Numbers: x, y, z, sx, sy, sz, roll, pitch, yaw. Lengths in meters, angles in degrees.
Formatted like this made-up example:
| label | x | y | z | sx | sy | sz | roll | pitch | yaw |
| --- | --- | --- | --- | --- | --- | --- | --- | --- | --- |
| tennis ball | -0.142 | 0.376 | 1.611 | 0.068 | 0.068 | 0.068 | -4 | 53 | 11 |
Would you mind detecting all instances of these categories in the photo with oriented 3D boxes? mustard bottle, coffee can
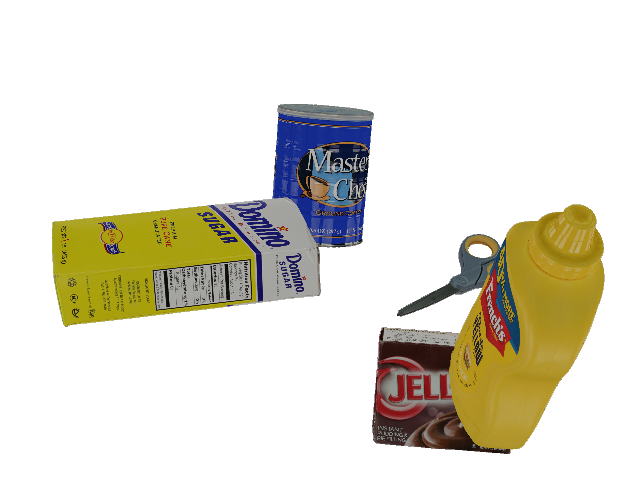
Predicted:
| label | x | y | z | sx | sy | sz | roll | pitch | yaw |
| --- | --- | --- | --- | --- | --- | --- | --- | --- | --- |
| mustard bottle | 0.129 | 0.045 | 0.656 | 0.058 | 0.096 | 0.192 | 6 | -38 | -6 |
| coffee can | 0.000 | -0.072 | 1.147 | 0.103 | 0.140 | 0.103 | 4 | 12 | -1 |

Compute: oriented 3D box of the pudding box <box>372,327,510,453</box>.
| label | x | y | z | sx | sy | sz | roll | pitch | yaw |
| --- | --- | --- | --- | --- | --- | --- | --- | --- | --- |
| pudding box | 0.100 | 0.120 | 0.860 | 0.113 | 0.090 | 0.039 | 3 | 18 | 3 |

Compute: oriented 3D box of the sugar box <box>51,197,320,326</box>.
| label | x | y | z | sx | sy | sz | roll | pitch | yaw |
| --- | --- | --- | --- | --- | --- | --- | --- | --- | --- |
| sugar box | -0.095 | 0.011 | 0.744 | 0.176 | 0.048 | 0.093 | -9 | 27 | -11 |

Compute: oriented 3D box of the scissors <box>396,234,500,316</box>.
| label | x | y | z | sx | sy | sz | roll | pitch | yaw |
| --- | --- | --- | --- | --- | --- | --- | --- | --- | --- |
| scissors | 0.141 | 0.034 | 1.124 | 0.201 | 0.016 | 0.096 | -8 | 40 | -30 |
